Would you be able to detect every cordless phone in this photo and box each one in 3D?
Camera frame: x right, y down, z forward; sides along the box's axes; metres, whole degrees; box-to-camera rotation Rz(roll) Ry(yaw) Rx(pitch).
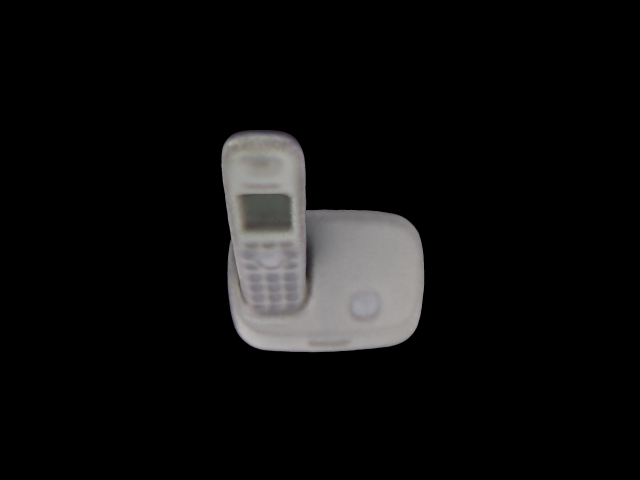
[{"bbox_3d":[0.004,0.001,0.400,0.147,0.185,0.094,-3,54,-2],"label":"cordless phone"}]
